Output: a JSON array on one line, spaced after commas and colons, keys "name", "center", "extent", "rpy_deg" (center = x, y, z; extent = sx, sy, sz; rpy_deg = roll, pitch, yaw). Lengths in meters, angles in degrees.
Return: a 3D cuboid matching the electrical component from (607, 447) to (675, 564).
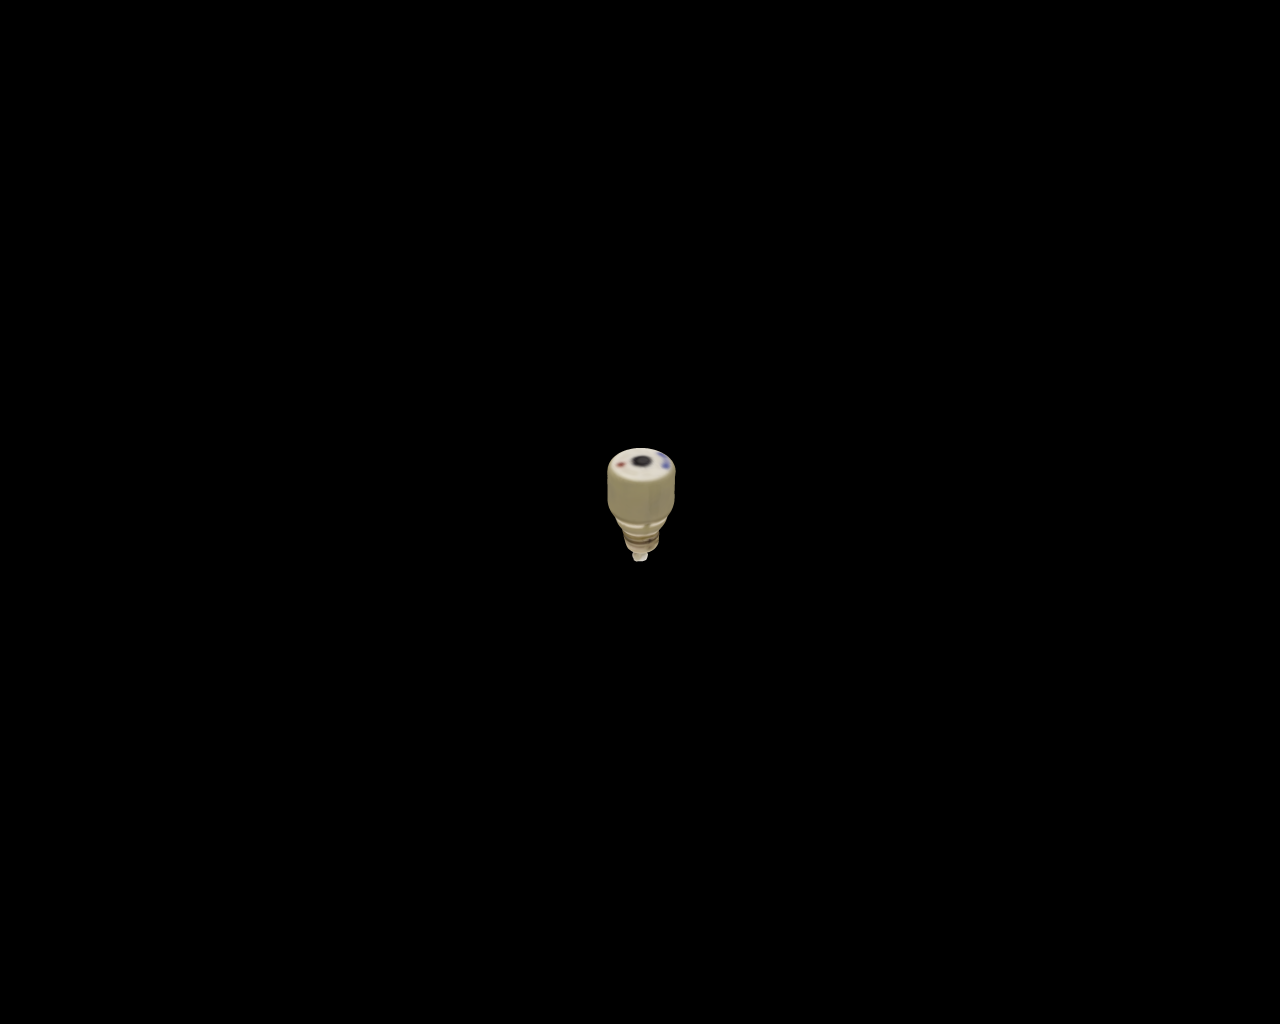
[{"name": "electrical component", "center": [0.001, -0.003, 0.650], "extent": [0.040, 0.078, 0.040], "rpy_deg": [0, 36, 0]}]
